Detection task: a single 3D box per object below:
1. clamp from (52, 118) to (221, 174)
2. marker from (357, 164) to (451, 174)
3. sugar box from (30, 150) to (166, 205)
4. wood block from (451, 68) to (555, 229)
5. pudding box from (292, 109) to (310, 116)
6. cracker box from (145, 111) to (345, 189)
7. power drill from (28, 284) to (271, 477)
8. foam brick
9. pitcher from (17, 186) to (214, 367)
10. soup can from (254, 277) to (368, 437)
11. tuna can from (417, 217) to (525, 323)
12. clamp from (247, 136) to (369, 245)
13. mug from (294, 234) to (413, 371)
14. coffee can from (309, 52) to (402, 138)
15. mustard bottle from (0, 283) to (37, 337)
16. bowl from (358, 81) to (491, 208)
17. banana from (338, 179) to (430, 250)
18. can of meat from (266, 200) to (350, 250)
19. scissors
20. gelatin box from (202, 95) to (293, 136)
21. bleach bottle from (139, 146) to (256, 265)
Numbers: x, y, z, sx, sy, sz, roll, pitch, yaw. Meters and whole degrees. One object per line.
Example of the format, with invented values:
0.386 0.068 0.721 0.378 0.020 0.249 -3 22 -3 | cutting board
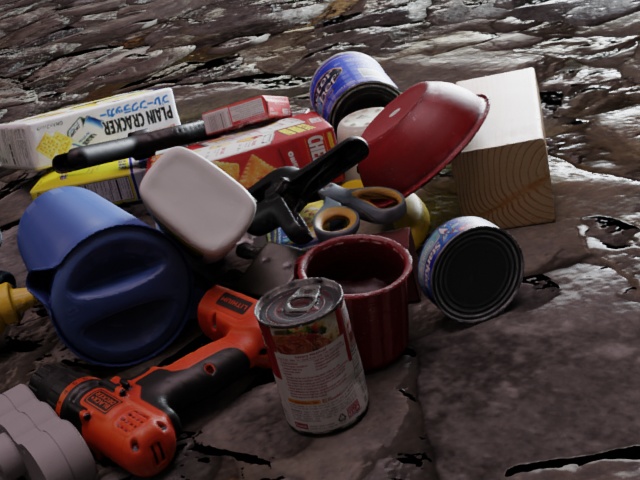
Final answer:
-0.221 -0.115 1.295 0.209 0.036 0.165 -15 7 -12 | clamp
0.095 -0.083 1.172 0.120 0.020 0.020 -7 20 -25 | marker
-0.271 -0.076 1.364 0.176 0.048 0.093 -13 23 7 | sugar box
0.189 -0.097 1.108 0.091 0.090 0.206 -9 26 13 | wood block
-0.071 -0.129 1.372 0.114 0.039 0.090 -7 26 17 | pudding box
-0.089 -0.080 1.222 0.213 0.072 0.164 -16 15 -3 | cracker box
-0.133 0.110 0.894 0.187 0.057 0.185 -34 35 -31 | power drill
0.049 0.028 0.969 0.078 0.051 0.053 -9 27 12 | foam brick
-0.213 0.024 1.050 0.145 0.149 0.243 -38 27 -12 | pitcher
-0.005 0.089 0.811 0.068 0.102 0.068 -12 25 6 | soup can
0.126 0.024 0.895 0.086 0.086 0.034 -20 24 -12 | tuna can
-0.033 -0.033 1.004 0.172 0.039 0.120 -20 28 50 | clamp
0.022 0.050 0.884 0.117 0.081 0.093 21 41 37 | mug
0.048 -0.164 1.306 0.103 0.103 0.140 -16 25 -3 | coffee can
-0.368 0.082 1.028 0.191 0.096 0.058 -17 24 -6 | mustard bottle
0.089 -0.105 1.053 0.162 0.055 0.162 -40 16 13 | bowl
0.068 -0.031 1.098 0.069 0.037 0.198 -19 25 -8 | banana
-0.007 0.001 1.048 0.084 0.057 0.102 -15 25 3 | can of meat
-0.001 -0.036 1.032 0.096 0.016 0.202 -35 30 -30 | scissors
-0.088 -0.151 1.306 0.089 0.030 0.073 -14 -1 22 | gelatin box
-0.116 -0.014 1.028 0.068 0.102 0.251 -51 -3 -11 | bleach bottle
